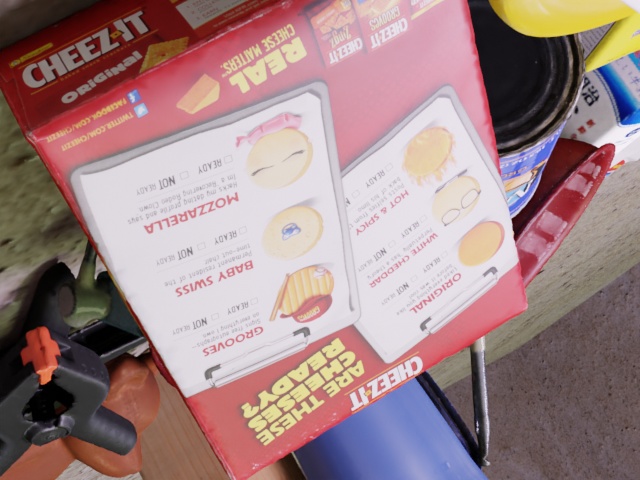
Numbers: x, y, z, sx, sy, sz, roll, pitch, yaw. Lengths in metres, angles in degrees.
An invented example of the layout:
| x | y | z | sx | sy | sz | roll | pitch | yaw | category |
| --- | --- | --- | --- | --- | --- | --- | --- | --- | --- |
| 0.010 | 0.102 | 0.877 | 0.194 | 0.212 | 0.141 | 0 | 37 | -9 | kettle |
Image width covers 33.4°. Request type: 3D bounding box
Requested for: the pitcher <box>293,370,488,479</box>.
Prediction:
| x | y | z | sx | sy | sz | roll | pitch | yaw | category |
| --- | --- | --- | --- | --- | --- | --- | --- | --- | --- |
| 0.032 | 0.139 | 0.909 | 0.145 | 0.243 | 0.149 | -31 | 166 | -2 | pitcher |

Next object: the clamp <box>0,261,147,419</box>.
| x | y | z | sx | sy | sz | roll | pitch | yaw | category |
| --- | --- | --- | --- | --- | --- | --- | --- | --- | --- |
| -0.178 | 0.077 | 0.680 | 0.210 | 0.036 | 0.164 | -35 | 160 | 14 | clamp |

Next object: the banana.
| x | y | z | sx | sy | sz | roll | pitch | yaw | category |
| --- | --- | --- | --- | --- | --- | --- | --- | --- | --- |
| 0.140 | -0.126 | 0.486 | 0.197 | 0.037 | 0.070 | -19 | 165 | -33 | banana |

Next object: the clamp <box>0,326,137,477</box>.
| x | y | z | sx | sy | sz | roll | pitch | yaw | category |
| --- | --- | --- | --- | --- | --- | --- | --- | --- | --- |
| -0.178 | 0.111 | 0.653 | 0.120 | 0.039 | 0.171 | -23 | 150 | -16 | clamp |

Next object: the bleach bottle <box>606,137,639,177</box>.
| x | y | z | sx | sy | sz | roll | pitch | yaw | category |
| --- | --- | --- | --- | --- | --- | --- | --- | --- | --- |
| 0.237 | -0.069 | 1.011 | 0.251 | 0.068 | 0.102 | -34 | 166 | 0 | bleach bottle |

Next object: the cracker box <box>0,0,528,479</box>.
| x | y | z | sx | sy | sz | roll | pitch | yaw | category |
| --- | --- | --- | --- | --- | --- | --- | --- | --- | --- |
| -0.011 | -0.017 | 0.444 | 0.164 | 0.072 | 0.213 | -29 | 134 | -9 | cracker box |

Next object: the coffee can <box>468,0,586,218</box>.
| x | y | z | sx | sy | sz | roll | pitch | yaw | category |
| --- | --- | --- | --- | --- | --- | --- | --- | --- | --- |
| 0.081 | -0.070 | 0.585 | 0.102 | 0.103 | 0.140 | -30 | 166 | -5 | coffee can |

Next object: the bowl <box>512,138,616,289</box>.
| x | y | z | sx | sy | sz | roll | pitch | yaw | category |
| --- | --- | --- | --- | --- | --- | --- | --- | --- | --- |
| 0.129 | -0.013 | 0.721 | 0.162 | 0.055 | 0.162 | -44 | 161 | -20 | bowl |

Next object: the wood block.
| x | y | z | sx | sy | sz | roll | pitch | yaw | category |
| --- | --- | --- | --- | --- | --- | --- | --- | --- | --- |
| -0.087 | 0.188 | 0.903 | 0.090 | 0.206 | 0.090 | -38 | 164 | 24 | wood block |

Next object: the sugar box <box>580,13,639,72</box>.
| x | y | z | sx | sy | sz | roll | pitch | yaw | category |
| --- | --- | --- | --- | --- | --- | --- | --- | --- | --- |
| 0.218 | -0.176 | 0.629 | 0.093 | 0.048 | 0.176 | -25 | 166 | -23 | sugar box |

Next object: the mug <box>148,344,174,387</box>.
| x | y | z | sx | sy | sz | roll | pitch | yaw | category |
| --- | --- | --- | --- | --- | --- | --- | --- | --- | --- |
| -0.082 | 0.069 | 0.777 | 0.117 | 0.093 | 0.081 | -1 | 173 | 6 | mug |
